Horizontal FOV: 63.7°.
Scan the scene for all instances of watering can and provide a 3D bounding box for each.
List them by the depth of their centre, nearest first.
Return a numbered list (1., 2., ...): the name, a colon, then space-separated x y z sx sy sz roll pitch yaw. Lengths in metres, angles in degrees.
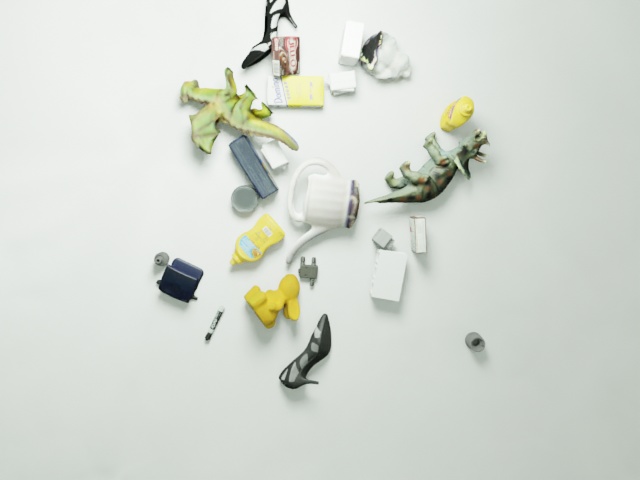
1. watering can: 0.005 -0.081 1.602 0.224 0.105 0.344 8 104 -2

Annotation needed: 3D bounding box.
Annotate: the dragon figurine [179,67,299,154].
1. dragon figurine: -0.275 -0.356 1.556 0.242 0.121 0.413 -40 79 3

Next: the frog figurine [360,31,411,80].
1. frog figurine: 0.209 -0.562 1.594 0.159 0.122 0.138 8 85 -38
